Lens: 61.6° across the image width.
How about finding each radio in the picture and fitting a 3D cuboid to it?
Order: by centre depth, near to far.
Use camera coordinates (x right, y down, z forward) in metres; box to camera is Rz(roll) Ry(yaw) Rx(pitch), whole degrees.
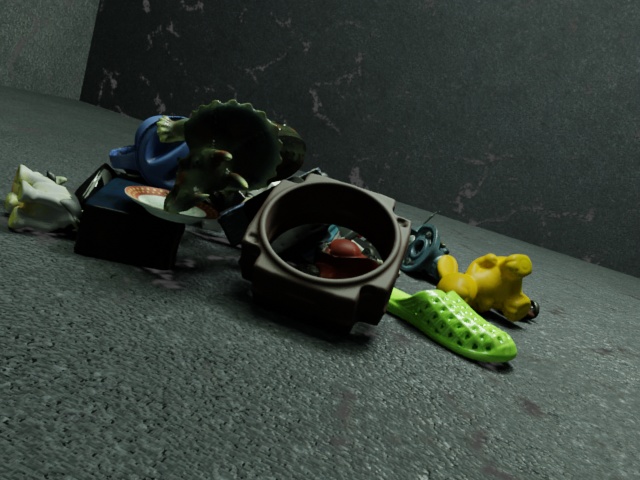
[{"bbox_3d":[-0.267,-0.029,0.799,0.131,0.073,0.230,15,12,-15],"label":"radio"}]

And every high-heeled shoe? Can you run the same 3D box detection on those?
[{"bbox_3d":[-0.355,-0.077,0.990,0.145,0.086,0.249,45,20,-21],"label":"high-heeled shoe"}]

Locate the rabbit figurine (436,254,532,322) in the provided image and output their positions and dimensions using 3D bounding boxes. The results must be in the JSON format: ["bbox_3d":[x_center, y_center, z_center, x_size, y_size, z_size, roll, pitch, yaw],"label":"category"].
[{"bbox_3d":[0.281,0.079,0.991,0.173,0.121,0.163,-12,23,-31],"label":"rabbit figurine"}]

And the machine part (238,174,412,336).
[{"bbox_3d":[0.010,0.011,0.716,0.201,0.087,0.201,19,47,10],"label":"machine part"}]

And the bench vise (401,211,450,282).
[{"bbox_3d":[0.201,-0.004,1.200,0.240,0.129,0.224,32,24,-22],"label":"bench vise"}]

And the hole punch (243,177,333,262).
[{"bbox_3d":[-0.049,-0.020,0.862,0.092,0.142,0.116,76,-12,-62],"label":"hole punch"}]

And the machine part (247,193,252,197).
[{"bbox_3d":[-0.268,-0.132,1.297,0.243,0.079,0.079,13,11,-26],"label":"machine part"}]

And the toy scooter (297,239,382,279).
[{"bbox_3d":[0.047,0.046,0.837,0.135,0.075,0.184,4,14,13],"label":"toy scooter"}]

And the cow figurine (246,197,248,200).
[{"bbox_3d":[-0.117,-0.051,1.106,0.127,0.085,0.195,6,12,-23],"label":"cow figurine"}]

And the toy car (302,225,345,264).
[{"bbox_3d":[-0.002,-0.003,0.982,0.103,0.109,0.162,51,6,-8],"label":"toy car"}]

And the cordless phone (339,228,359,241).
[{"bbox_3d":[0.042,-0.047,1.109,0.146,0.088,0.184,-37,26,-19],"label":"cordless phone"}]

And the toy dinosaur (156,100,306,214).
[{"bbox_3d":[-0.093,-0.128,0.799,0.192,0.131,0.405,1,10,27],"label":"toy dinosaur"}]

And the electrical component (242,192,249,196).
[{"bbox_3d":[-0.192,-0.094,1.253,0.021,0.063,0.094,20,12,13],"label":"electrical component"}]

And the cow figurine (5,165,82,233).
[{"bbox_3d":[-0.391,-0.060,0.771,0.098,0.068,0.168,16,13,-35],"label":"cow figurine"}]

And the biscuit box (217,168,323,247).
[{"bbox_3d":[-0.080,-0.059,0.957,0.203,0.062,0.059,-25,10,6],"label":"biscuit box"}]

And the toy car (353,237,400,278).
[{"bbox_3d":[0.092,0.032,1.078,0.073,0.056,0.202,19,10,-25],"label":"toy car"}]

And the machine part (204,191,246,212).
[{"bbox_3d":[-0.178,-0.068,0.929,0.084,0.039,0.139,-19,-1,6],"label":"machine part"}]

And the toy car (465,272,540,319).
[{"bbox_3d":[0.377,0.110,1.128,0.089,0.053,0.202,17,9,-17],"label":"toy car"}]
